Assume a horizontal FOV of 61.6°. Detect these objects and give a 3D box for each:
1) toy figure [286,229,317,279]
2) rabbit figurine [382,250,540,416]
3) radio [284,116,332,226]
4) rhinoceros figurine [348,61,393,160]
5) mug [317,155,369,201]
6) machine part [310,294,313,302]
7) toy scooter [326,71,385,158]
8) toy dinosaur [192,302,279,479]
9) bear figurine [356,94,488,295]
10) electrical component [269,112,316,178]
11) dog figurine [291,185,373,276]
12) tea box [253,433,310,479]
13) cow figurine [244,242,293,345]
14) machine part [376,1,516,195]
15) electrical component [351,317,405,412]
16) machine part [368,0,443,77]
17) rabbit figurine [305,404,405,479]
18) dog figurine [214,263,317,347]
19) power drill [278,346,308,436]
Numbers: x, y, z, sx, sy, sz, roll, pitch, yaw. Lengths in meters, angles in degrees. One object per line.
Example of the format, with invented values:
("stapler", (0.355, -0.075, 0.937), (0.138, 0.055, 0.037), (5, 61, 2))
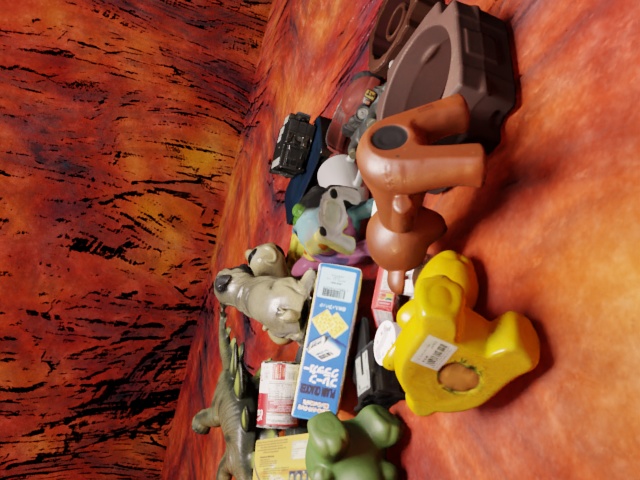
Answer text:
("toy figure", (-0.022, -0.001, 1.095), (0.089, 0.082, 0.180), (-126, 46, -82))
("rabbit figurine", (0.134, 0.088, 0.553), (0.173, 0.122, 0.162), (-77, 2, -53))
("radio", (-0.008, -0.138, 1.162), (0.131, 0.073, 0.229), (-98, 26, -46))
("rhinoceros figurine", (0.110, -0.200, 0.863), (0.190, 0.073, 0.112), (123, 164, -50))
("mug", (0.053, -0.096, 0.952), (0.109, 0.081, 0.107), (-52, 40, 36))
("machine part", (-0.023, 0.152, 1.057), (0.139, 0.039, 0.084), (154, 119, -65))
("toy scooter", (0.058, -0.214, 0.987), (0.184, 0.075, 0.135), (-46, 21, 60))
("toy dinosaur", (-0.150, 0.302, 0.995), (0.198, 0.105, 0.472), (-61, 37, 22))
("bear figurine", (0.107, -0.038, 0.581), (0.195, 0.132, 0.120), (70, -167, -44))
("electrical component", (-0.058, -0.203, 1.146), (0.115, 0.058, 0.134), (-174, 99, -72))
("dog figurine", (-0.002, -0.003, 0.893), (0.219, 0.191, 0.108), (-22, 61, 50))
("tea box", (-0.024, 0.339, 0.787), (0.170, 0.068, 0.098), (-25, 51, 43))
("cow figurine", (-0.082, 0.101, 1.012), (0.127, 0.085, 0.194), (171, 86, -78))
("machine part", (0.152, -0.175, 0.683), (0.201, 0.087, 0.201), (135, 144, -56))
("electrical component", (0.075, 0.167, 0.726), (0.074, 0.048, 0.119), (122, 155, -44))
("machine part", (0.141, -0.359, 0.898), (0.179, 0.056, 0.179), (-165, 90, -72))
("rabbit figurine", (0.046, 0.302, 0.618), (0.170, 0.121, 0.159), (49, 122, 51))
("dog figurine", (-0.103, 0.096, 0.873), (0.172, 0.191, 0.121), (46, -126, -75))
("power drill", (-0.042, 0.267, 0.980), (0.207, 0.086, 0.232), (-33, 49, 55))
